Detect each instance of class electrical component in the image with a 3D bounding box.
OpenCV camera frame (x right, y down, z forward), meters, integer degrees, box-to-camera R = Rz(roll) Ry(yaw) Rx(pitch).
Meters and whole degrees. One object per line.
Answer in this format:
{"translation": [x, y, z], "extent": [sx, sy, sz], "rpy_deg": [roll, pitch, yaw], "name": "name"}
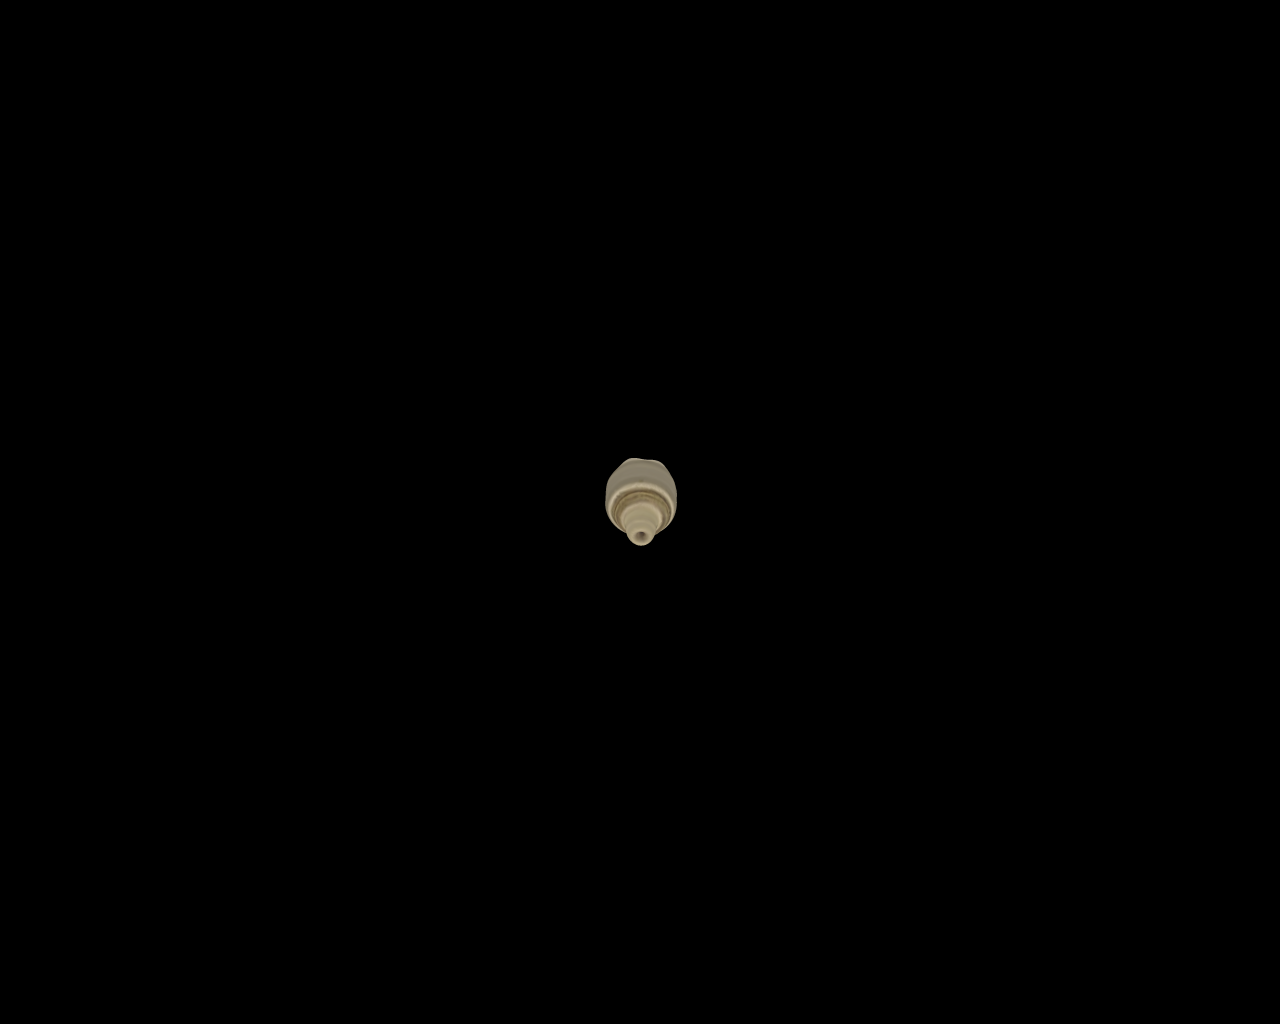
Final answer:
{"translation": [0.001, -0.003, 0.650], "extent": [0.043, 0.043, 0.062], "rpy_deg": [0, 35, 0], "name": "electrical component"}
